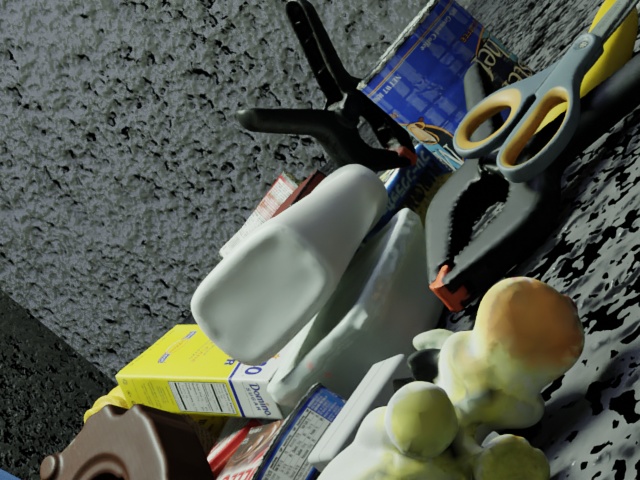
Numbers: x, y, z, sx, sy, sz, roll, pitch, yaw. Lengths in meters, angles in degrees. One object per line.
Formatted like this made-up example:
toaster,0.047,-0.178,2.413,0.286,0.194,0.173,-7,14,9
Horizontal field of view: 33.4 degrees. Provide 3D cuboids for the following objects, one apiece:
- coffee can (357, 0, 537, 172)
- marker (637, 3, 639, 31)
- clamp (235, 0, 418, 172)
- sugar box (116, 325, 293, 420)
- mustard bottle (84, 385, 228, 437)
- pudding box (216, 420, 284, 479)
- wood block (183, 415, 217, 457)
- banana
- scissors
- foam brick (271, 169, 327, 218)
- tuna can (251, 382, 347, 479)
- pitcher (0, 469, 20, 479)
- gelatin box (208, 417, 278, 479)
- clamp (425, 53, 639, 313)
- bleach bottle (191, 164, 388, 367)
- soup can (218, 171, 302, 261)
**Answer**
coffee can,0.115,-0.113,0.843,0.103,0.140,0.103,-49,5,6
marker,0.232,-0.158,0.851,0.121,0.020,0.020,-47,6,29
clamp,0.015,-0.117,0.876,0.039,0.171,0.120,6,75,53
sugar box,-0.080,0.109,0.910,0.177,0.048,0.093,-8,23,37
mustard bottle,-0.158,0.170,1.051,0.096,0.058,0.191,-46,-27,21
pudding box,-0.041,0.168,0.720,0.090,0.039,0.114,-53,6,-25
wood block,-0.179,0.253,0.958,0.206,0.091,0.090,-48,6,14
banana,0.176,-0.104,0.761,0.198,0.037,0.070,-50,35,-6
scissors,0.153,-0.116,0.692,0.096,0.016,0.201,2,52,47
foam brick,-0.011,-0.014,0.927,0.051,0.053,0.078,-56,8,-35
tuna can,-0.009,0.129,0.630,0.086,0.034,0.086,-55,-12,-18
pitcher,-0.338,0.305,1.082,0.149,0.242,0.145,-59,9,-19
gelatin box,-0.058,0.164,0.925,0.073,0.030,0.089,-46,7,24
clamp,0.132,-0.047,0.685,0.165,0.036,0.209,-6,49,45
bleach bottle,-0.005,0.001,0.784,0.103,0.068,0.250,-45,1,21
soup can,-0.040,-0.005,1.012,0.102,0.068,0.068,-50,6,6
